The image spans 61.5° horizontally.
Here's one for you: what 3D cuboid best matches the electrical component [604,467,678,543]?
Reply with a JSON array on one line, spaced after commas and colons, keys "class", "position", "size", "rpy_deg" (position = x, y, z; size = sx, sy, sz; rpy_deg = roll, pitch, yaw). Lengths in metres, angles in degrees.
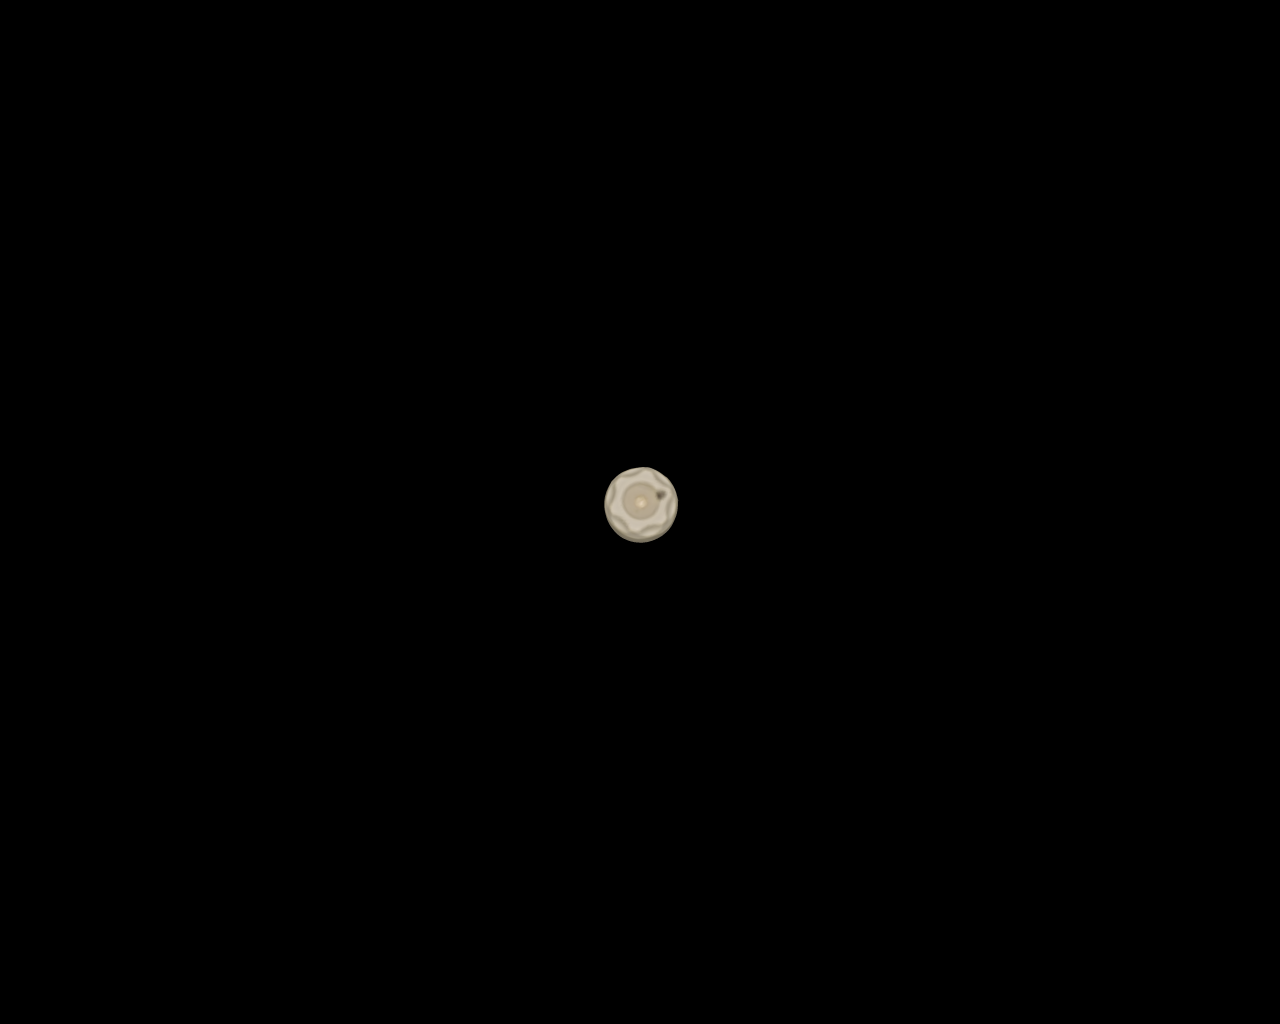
[{"class": "electrical component", "position": [0.001, -0.003, 0.650], "size": [0.043, 0.043, 0.062], "rpy_deg": [0, -8, 0]}]
